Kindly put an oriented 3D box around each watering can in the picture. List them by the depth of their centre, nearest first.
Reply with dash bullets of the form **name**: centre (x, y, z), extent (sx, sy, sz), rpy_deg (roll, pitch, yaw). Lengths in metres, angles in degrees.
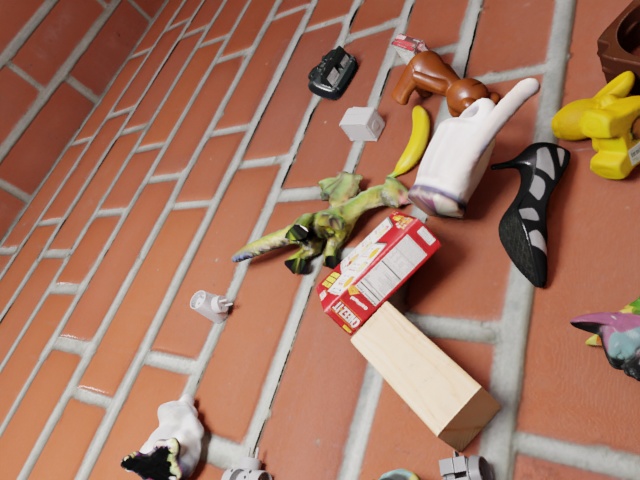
- **watering can**: centre (0.244, -0.145, 0.874), extent (0.347, 0.104, 0.225), rpy_deg (-174, 108, -86)

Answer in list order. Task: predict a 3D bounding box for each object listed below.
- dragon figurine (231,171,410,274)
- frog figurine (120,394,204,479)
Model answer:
- **dragon figurine**: centre (0.003, -0.056, 1.109), extent (0.409, 0.120, 0.248), rpy_deg (-6, 37, 33)
- **frog figurine**: centre (-0.276, 0.378, 0.974), extent (0.136, 0.122, 0.161), rpy_deg (-44, 5, 14)
